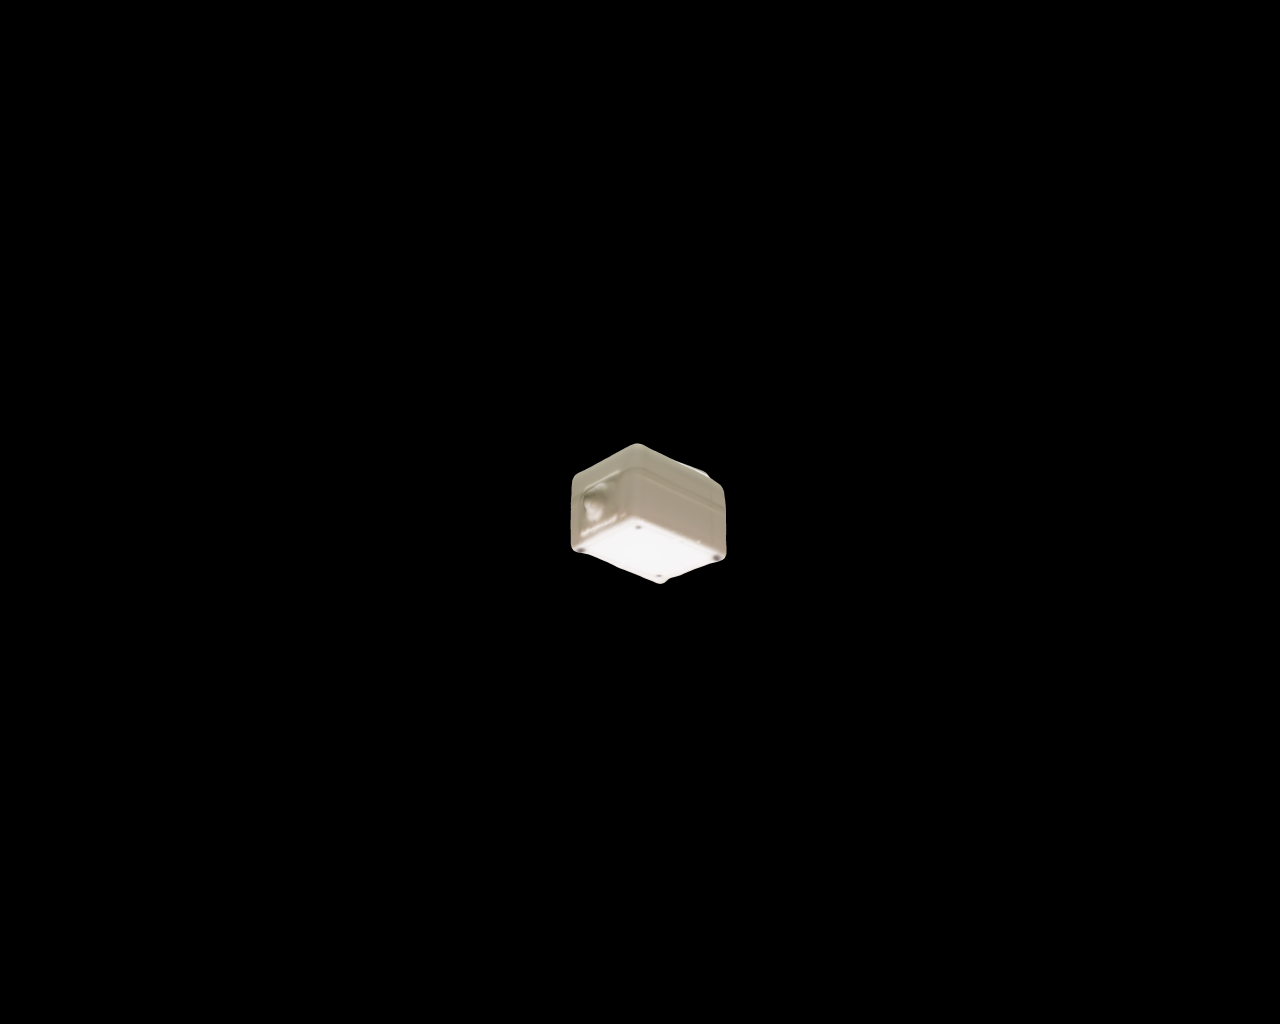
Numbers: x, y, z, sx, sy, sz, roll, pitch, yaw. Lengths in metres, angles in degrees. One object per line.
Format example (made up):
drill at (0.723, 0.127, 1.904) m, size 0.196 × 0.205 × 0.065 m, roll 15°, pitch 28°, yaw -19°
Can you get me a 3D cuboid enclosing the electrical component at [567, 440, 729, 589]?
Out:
electrical component at (0.001, -0.003, 0.650) m, size 0.096 × 0.061 × 0.061 m, roll 25°, pitch -37°, yaw -38°
